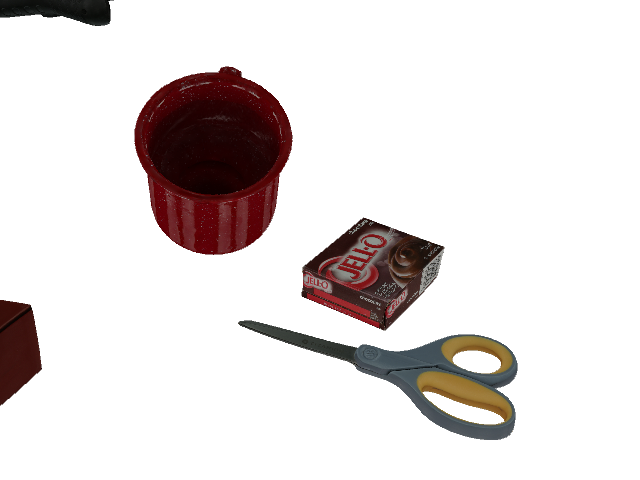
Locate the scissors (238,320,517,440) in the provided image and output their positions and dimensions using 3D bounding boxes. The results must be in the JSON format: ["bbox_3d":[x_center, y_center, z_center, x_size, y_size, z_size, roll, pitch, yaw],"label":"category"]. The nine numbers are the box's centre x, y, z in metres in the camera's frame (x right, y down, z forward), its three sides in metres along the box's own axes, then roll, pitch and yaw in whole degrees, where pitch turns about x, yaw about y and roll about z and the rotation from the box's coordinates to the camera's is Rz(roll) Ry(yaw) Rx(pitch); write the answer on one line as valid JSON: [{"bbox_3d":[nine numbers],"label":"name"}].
[{"bbox_3d":[0.050,0.076,0.749,0.202,0.016,0.096,26,43,23],"label":"scissors"}]

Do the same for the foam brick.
[{"bbox_3d":[-0.232,0.079,0.711,0.053,0.051,0.078,8,29,23],"label":"foam brick"}]

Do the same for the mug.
[{"bbox_3d":[-0.065,-0.054,0.670,0.093,0.117,0.081,6,-29,-2],"label":"mug"}]

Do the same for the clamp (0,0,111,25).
[{"bbox_3d":[-0.190,-0.190,0.803,0.172,0.039,0.120,13,24,29],"label":"clamp"}]

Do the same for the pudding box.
[{"bbox_3d":[0.049,0.029,0.982,0.090,0.039,0.113,22,34,24],"label":"pudding box"}]
